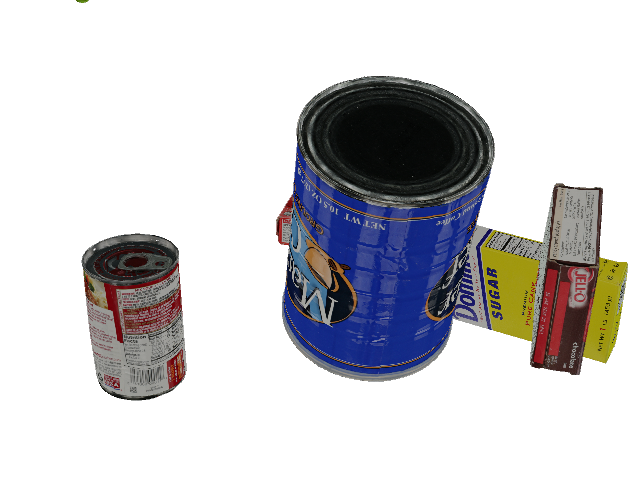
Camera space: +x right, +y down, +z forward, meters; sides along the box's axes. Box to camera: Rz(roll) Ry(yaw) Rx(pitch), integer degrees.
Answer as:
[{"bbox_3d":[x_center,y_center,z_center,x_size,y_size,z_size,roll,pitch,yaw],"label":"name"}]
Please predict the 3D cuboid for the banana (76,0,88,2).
[{"bbox_3d":[-0.239,-0.221,0.765,0.198,0.069,0.037,15,-37,16],"label":"banana"}]

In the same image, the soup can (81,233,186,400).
[{"bbox_3d":[-0.132,0.056,0.770,0.068,0.102,0.068,0,28,0],"label":"soup can"}]

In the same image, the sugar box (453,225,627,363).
[{"bbox_3d":[0.195,0.047,1.011,0.176,0.093,0.048,13,34,21],"label":"sugar box"}]

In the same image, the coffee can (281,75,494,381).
[{"bbox_3d":[0.033,-0.004,0.593,0.102,0.103,0.140,3,-45,-3],"label":"coffee can"}]

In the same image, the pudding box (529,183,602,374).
[{"bbox_3d":[0.173,0.024,0.749,0.039,0.090,0.113,8,32,9],"label":"pudding box"}]

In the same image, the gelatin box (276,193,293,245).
[{"bbox_3d":[0.012,-0.019,0.937,0.089,0.030,0.073,7,24,10],"label":"gelatin box"}]
